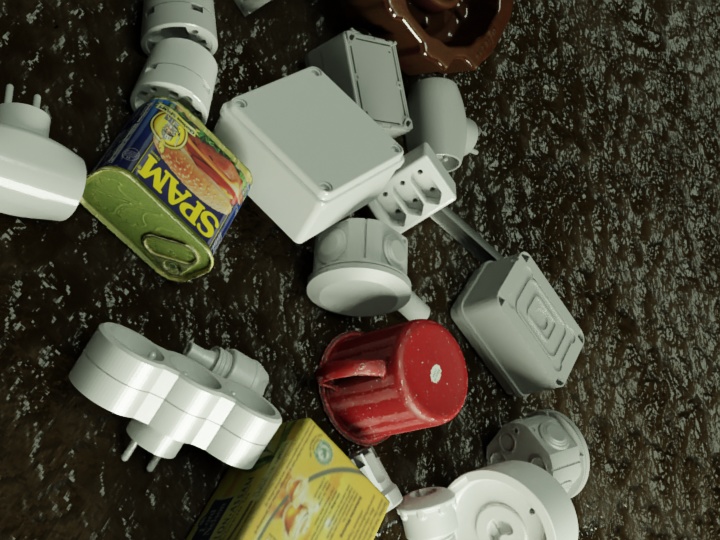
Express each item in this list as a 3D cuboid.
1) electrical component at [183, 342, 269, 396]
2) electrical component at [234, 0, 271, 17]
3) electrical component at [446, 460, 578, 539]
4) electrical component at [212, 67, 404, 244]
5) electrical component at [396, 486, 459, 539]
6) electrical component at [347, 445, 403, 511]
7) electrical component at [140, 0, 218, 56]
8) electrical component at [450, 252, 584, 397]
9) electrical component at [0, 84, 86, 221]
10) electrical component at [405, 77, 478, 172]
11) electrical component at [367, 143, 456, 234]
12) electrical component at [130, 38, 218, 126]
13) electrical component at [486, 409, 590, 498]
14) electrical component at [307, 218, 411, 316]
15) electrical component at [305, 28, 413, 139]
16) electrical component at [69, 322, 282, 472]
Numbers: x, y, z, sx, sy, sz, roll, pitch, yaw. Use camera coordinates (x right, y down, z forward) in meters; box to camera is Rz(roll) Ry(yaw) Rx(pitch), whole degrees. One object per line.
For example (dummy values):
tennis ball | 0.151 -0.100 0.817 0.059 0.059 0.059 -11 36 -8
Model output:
electrical component | -0.095 0.069 0.745 0.061 0.035 0.035 35 53 -28
electrical component | -0.091 -0.296 0.862 0.150 0.062 0.089 56 45 -14
electrical component | 0.123 0.206 0.866 0.060 0.108 0.108 -11 83 -53
electrical component | -0.041 -0.089 0.815 0.109 0.056 0.109 45 43 11
electrical component | 0.057 0.204 0.843 0.048 0.048 0.062 -15 93 -47
electrical component | 0.005 0.161 0.810 0.040 0.040 0.046 -25 88 -47
electrical component | -0.132 -0.184 0.786 0.055 0.055 0.047 15 62 -41
electrical component | 0.143 0.050 0.974 0.113 0.057 0.078 53 46 -18
electrical component | -0.215 -0.078 0.672 0.077 0.043 0.079 18 63 -40
electrical component | 0.082 -0.127 0.987 0.079 0.043 0.077 16 65 -41
electrical component | 0.042 -0.074 0.919 0.047 0.066 0.076 53 17 -17
electrical component | -0.131 -0.132 0.768 0.055 0.055 0.047 34 50 -32
electrical component | 0.153 0.163 0.929 0.051 0.080 0.080 -7 81 -41
electrical component | 0.000 0.000 0.834 0.080 0.080 0.051 27 53 -36
electrical component | -0.005 -0.153 0.896 0.062 0.061 0.096 0 75 -45
electrical component | -0.126 0.096 0.693 0.138 0.052 0.073 30 96 -27
